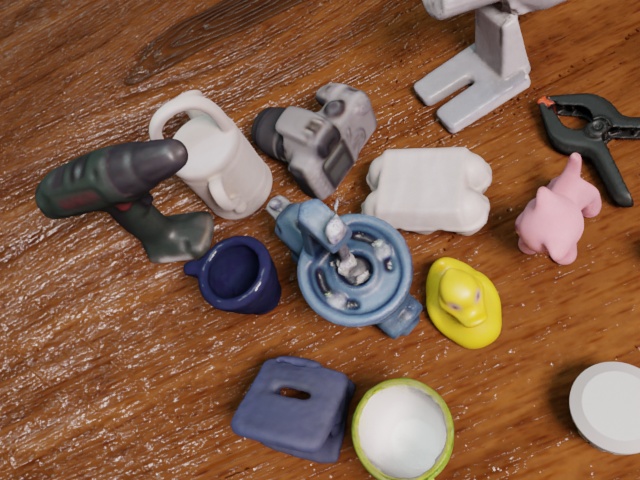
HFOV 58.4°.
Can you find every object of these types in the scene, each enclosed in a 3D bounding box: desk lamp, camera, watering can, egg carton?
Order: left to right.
[{"bbox_3d":[-0.148,-0.118,0.739,0.101,0.194,0.172,-44,58,-5],"label":"watering can"},{"bbox_3d":[-0.018,-0.149,0.762,0.136,0.101,0.143,27,76,29],"label":"camera"},{"bbox_3d":[0.125,-0.056,0.679,0.150,0.070,0.107,0,65,21],"label":"egg carton"},{"bbox_3d":[0.203,-0.264,0.670,0.203,0.214,0.117,-34,58,2],"label":"desk lamp"}]

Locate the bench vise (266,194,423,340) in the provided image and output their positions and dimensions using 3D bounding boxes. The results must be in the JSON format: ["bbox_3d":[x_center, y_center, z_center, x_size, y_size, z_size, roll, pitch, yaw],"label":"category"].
[{"bbox_3d":[0.000,0.012,0.603,0.206,0.220,0.121,19,73,28],"label":"bench vise"}]

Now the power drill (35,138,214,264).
[{"bbox_3d":[-0.224,-0.047,0.723,0.229,0.209,0.075,-7,62,17],"label":"power drill"}]

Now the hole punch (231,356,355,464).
[{"bbox_3d":[-0.028,0.174,0.608,0.108,0.091,0.101,5,67,23],"label":"hole punch"}]

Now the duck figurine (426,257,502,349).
[{"bbox_3d":[0.147,0.057,0.605,0.077,0.086,0.104,-27,58,6],"label":"duck figurine"}]

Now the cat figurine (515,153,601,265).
[{"bbox_3d":[0.245,-0.030,0.593,0.067,0.118,0.128,21,73,28],"label":"cat figurine"}]

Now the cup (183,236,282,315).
[{"bbox_3d":[-0.098,0.053,0.693,0.117,0.095,0.092,3,66,22],"label":"cup"}]
